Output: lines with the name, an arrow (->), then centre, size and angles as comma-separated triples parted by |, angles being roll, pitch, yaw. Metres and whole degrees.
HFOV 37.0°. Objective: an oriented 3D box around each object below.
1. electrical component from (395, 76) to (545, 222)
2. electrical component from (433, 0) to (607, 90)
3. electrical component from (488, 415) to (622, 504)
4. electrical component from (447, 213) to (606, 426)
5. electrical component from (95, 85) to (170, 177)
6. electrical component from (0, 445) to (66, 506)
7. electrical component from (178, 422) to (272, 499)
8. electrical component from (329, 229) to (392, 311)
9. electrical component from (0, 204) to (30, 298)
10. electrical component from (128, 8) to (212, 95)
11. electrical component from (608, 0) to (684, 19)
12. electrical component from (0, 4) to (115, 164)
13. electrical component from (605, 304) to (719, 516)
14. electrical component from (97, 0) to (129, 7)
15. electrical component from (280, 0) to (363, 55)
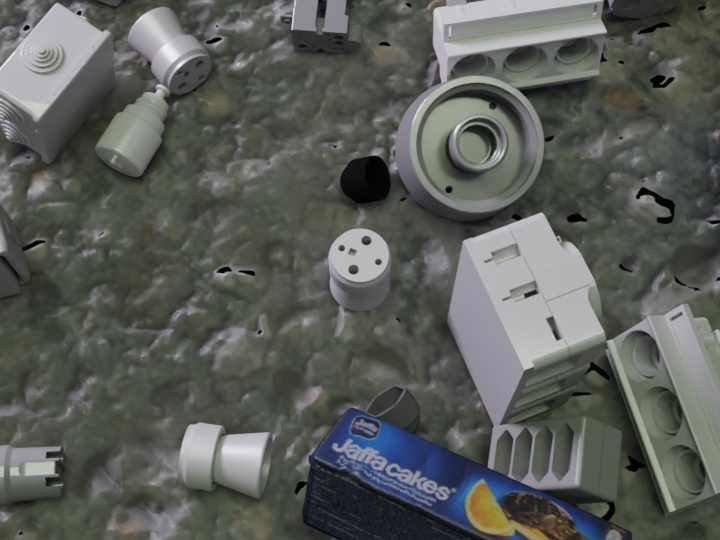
electrical component -> 0.083, -0.090, 0.785 | 0.108, 0.060, 0.108 | 0, 91, -4
electrical component -> 0.121, -0.179, 0.836 | 0.121, 0.078, 0.063 | -9, 53, -4
electrical component -> 0.140, 0.132, 0.713 | 0.076, 0.083, 0.047 | 25, 64, -31
electrical component -> 0.108, 0.037, 0.705 | 0.062, 0.150, 0.089 | -20, 69, -8
electrical component -> -0.170, -0.108, 0.823 | 0.040, 0.040, 0.078 | 24, 70, 9
electrical component -> -0.224, 0.137, 0.724 | 0.046, 0.040, 0.040 | -2, 68, -8
electrical component -> -0.090, 0.128, 0.725 | 0.055, 0.045, 0.045 | 8, 68, 4
electrical component -> 0.000, 0.000, 0.771 | 0.045, 0.055, 0.045 | 0, 68, 0
electrical component -> -0.294, -0.006, 0.770 | 0.096, 0.061, 0.061 | -20, 69, -8
electrical component -> -0.149, -0.172, 0.847 | 0.045, 0.045, 0.055 | -36, 73, -14
electrical component -> 0.230, -0.241, 0.858 | 0.080, 0.080, 0.051 | -11, 73, -5
electrical component -> -0.230, -0.140, 0.806 | 0.048, 0.099, 0.099 | 34, 71, -1
electrical component -> 0.223, 0.094, 0.725 | 0.063, 0.079, 0.121 | -1, 64, -33
electrical component -> -0.207, -0.263, 0.875 | 0.061, 0.061, 0.096 | 25, 70, 10
electrical component -> -0.029, -0.208, 0.862 | 0.066, 0.048, 0.055 | 4, 75, 2
